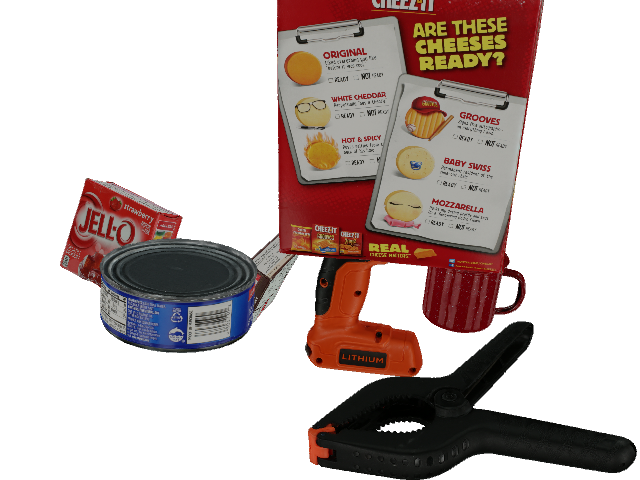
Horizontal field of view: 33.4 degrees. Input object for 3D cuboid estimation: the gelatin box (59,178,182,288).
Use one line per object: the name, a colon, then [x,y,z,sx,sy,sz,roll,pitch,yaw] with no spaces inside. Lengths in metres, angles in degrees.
gelatin box: [-0.152,0.001,0.803,0.089,0.073,0.030,25,10,36]

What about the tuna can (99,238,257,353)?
tuna can: [-0.078,0.029,0.588,0.086,0.034,0.086,4,20,-2]

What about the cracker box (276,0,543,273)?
cracker box: [0.056,-0.086,0.725,0.164,0.214,0.072,5,36,6]

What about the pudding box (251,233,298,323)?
pudding box: [-0.070,0.048,1.258,0.039,0.090,0.113,31,28,5]

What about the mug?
mug: [0.172,0.053,1.202,0.117,0.081,0.093,8,24,3]

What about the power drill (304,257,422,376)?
power drill: [0.060,0.023,0.941,0.184,0.188,0.057,5,17,7]

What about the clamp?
clamp: [0.092,0.117,0.753,0.210,0.036,0.164,-7,28,-6]
